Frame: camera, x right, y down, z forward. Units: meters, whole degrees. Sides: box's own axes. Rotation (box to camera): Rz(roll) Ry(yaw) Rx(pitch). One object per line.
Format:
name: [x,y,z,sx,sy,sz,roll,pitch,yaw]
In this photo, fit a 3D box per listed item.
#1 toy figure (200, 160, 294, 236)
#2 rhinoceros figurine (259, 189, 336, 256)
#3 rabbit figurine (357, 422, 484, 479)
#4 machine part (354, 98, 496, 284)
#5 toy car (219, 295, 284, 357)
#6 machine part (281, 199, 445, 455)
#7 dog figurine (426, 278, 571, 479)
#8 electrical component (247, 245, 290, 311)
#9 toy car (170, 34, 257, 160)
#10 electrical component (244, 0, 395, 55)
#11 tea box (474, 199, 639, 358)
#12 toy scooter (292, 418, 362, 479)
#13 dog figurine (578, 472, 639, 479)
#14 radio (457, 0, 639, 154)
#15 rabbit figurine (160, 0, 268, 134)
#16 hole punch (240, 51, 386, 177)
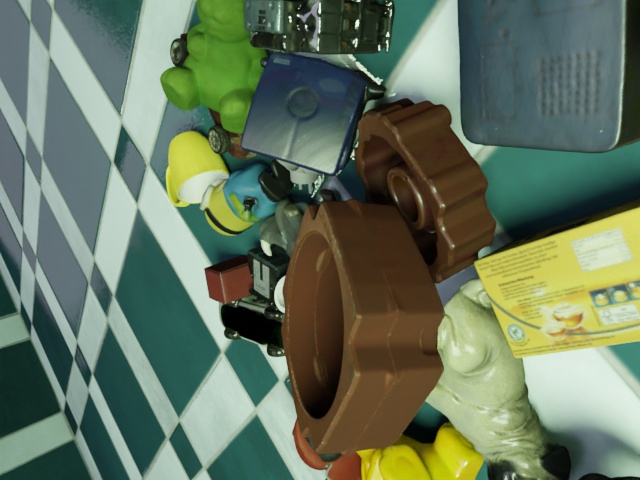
toy figure: [-0.108,-0.056,0.773,0.180,0.082,0.089,-12,95,48]
rhinoceros figurine: [-0.001,-0.002,0.682,0.191,0.073,0.111,21,133,38]
rabbit figurine: [0.097,0.262,0.654,0.173,0.122,0.162,39,143,45]
machine part: [0.095,-0.045,0.512,0.179,0.056,0.179,61,167,24]
toy car: [-0.096,0.129,0.851,0.202,0.056,0.073,8,104,46]
machine part: [0.030,0.079,0.511,0.202,0.087,0.200,-105,25,-44]
dog figurine: [0.181,0.147,0.520,0.191,0.121,0.172,36,136,18]
electrical component: [-0.067,0.035,0.786,0.075,0.048,0.119,30,127,38]
toy car: [-0.134,-0.204,0.739,0.053,0.089,0.202,-34,77,50]
electrical component: [-0.008,-0.222,0.550,0.115,0.134,0.058,22,118,41]
tea box: [0.224,0.031,0.432,0.170,0.068,0.098,-24,86,52]
toy scooter: [0.020,0.313,0.760,0.184,0.075,0.135,49,150,1]
dog figurine: [0.224,0.289,0.468,0.191,0.108,0.219,27,138,-17]
radio: [0.175,-0.183,0.404,0.131,0.073,0.229,10,110,48]
rabbit figurine: [-0.097,-0.234,0.630,0.121,0.159,0.170,31,151,3]
hole punch: [-0.015,-0.131,0.565,0.142,0.092,0.115,18,111,9]
